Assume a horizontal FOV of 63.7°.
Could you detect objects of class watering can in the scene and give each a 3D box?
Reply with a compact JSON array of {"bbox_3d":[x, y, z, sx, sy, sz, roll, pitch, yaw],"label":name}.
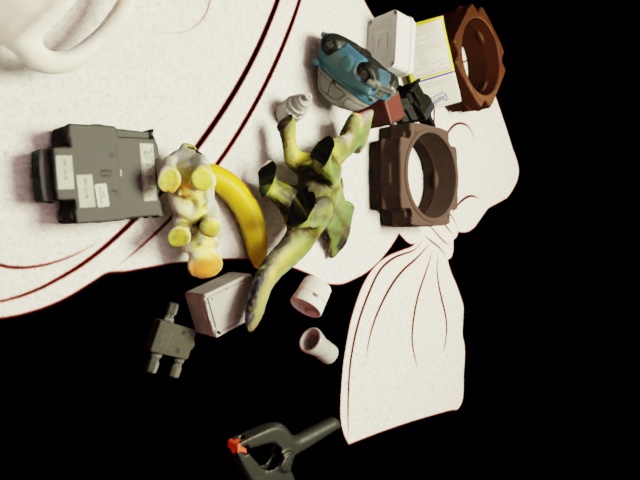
[{"bbox_3d":[-0.327,-0.250,0.508,0.221,0.104,0.354,45,59,-33],"label":"watering can"}]

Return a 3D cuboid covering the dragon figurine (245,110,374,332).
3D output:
[{"bbox_3d":[0.002,-0.041,0.815,0.239,0.122,0.415,38,66,-56],"label":"dragon figurine"}]
